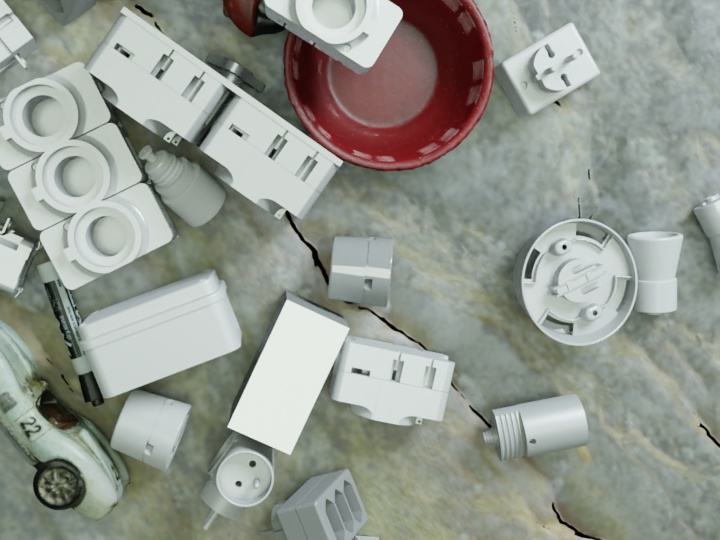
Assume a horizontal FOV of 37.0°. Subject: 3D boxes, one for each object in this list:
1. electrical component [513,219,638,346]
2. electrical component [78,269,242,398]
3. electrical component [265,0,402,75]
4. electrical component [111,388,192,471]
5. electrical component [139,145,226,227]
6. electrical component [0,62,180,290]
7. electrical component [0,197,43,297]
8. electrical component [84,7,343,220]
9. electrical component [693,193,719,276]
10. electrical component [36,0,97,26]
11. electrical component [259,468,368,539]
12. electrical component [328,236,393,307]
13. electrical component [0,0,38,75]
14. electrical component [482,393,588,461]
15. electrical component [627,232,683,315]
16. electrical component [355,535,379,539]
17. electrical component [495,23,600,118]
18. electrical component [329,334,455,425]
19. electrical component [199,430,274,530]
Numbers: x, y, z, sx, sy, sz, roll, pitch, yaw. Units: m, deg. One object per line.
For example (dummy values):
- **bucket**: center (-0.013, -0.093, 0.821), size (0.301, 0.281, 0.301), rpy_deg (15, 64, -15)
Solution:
- **electrical component**: center (0.171, 0.008, 0.858), size (0.099, 0.064, 0.099), rpy_deg (0, 94, -4)
- **electrical component**: center (-0.153, 0.047, 0.829), size (0.113, 0.078, 0.057), rpy_deg (-21, 98, -3)
- **electrical component**: center (-0.020, -0.187, 0.777), size (0.089, 0.056, 0.050), rpy_deg (31, 91, -6)
- **electrical component**: center (-0.165, 0.124, 0.846), size (0.047, 0.055, 0.055), rpy_deg (21, 92, -2)
- **electrical component**: center (-0.139, -0.067, 0.829), size (0.040, 0.040, 0.078), rpy_deg (-47, 126, 0)
- **electrical component**: center (-0.214, -0.071, 0.824), size (0.089, 0.062, 0.150), rpy_deg (-27, 96, -2)
- **electrical component**: center (-0.285, -0.013, 0.833), size (0.064, 0.042, 0.081), rpy_deg (23, 93, -9)
- **electrical component**: center (-0.109, -0.109, 0.808), size (0.186, 0.105, 0.060), rpy_deg (35, 91, -6)
- **electrical component**: center (0.301, -0.031, 0.878), size (0.044, 0.044, 0.065), rpy_deg (-27, 91, -2)
- **electrical component**: center (-0.205, -0.240, 0.812), size (0.047, 0.083, 0.075), rpy_deg (44, 52, -6)
- **electrical component**: center (-0.045, 0.200, 0.859), size (0.077, 0.066, 0.047), rpy_deg (-19, 96, 26)
- **electrical component**: center (0.000, 0.000, 0.850), size (0.047, 0.055, 0.055), rpy_deg (5, 94, -1)
- **electrical component**: center (-0.284, -0.174, 0.820), size (0.055, 0.048, 0.066), rpy_deg (-39, 96, -9)
- **electrical component**: center (0.140, 0.129, 0.875), size (0.081, 0.043, 0.043), rpy_deg (-10, 95, -4)
- **electrical component**: center (0.240, 0.004, 0.876), size (0.044, 0.044, 0.065), rpy_deg (-3, 99, -4)
- **electrical component**: center (-0.006, 0.240, 0.865), size (0.066, 0.055, 0.048), rpy_deg (5, 94, -5)
- **electrical component**: center (0.149, -0.157, 0.839), size (0.066, 0.077, 0.047), rpy_deg (-31, 96, -2)
- **electrical component**: center (0.024, 0.089, 0.860), size (0.089, 0.050, 0.055), rpy_deg (12, 93, -5)
- **electrical component**: center (-0.100, 0.168, 0.842), size (0.044, 0.077, 0.079), rpy_deg (35, 91, -6)
